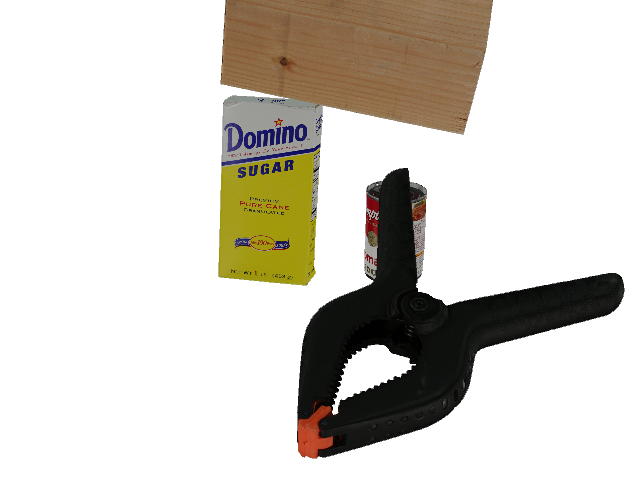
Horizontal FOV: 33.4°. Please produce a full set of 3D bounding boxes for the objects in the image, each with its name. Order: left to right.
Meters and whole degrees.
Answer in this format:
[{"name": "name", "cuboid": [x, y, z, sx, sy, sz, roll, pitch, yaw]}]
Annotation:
[{"name": "sugar box", "cuboid": [-0.049, -0.049, 1.036, 0.093, 0.176, 0.048, 4, 17, 9]}, {"name": "wood block", "cuboid": [0.030, -0.167, 0.880, 0.206, 0.090, 0.091, 12, -44, 3]}, {"name": "soup can", "cuboid": [0.084, -0.010, 1.203, 0.068, 0.102, 0.068, 1, 24, 0]}, {"name": "clamp", "cuboid": [0.049, 0.040, 0.605, 0.165, 0.036, 0.209, 35, 54, 30]}]
